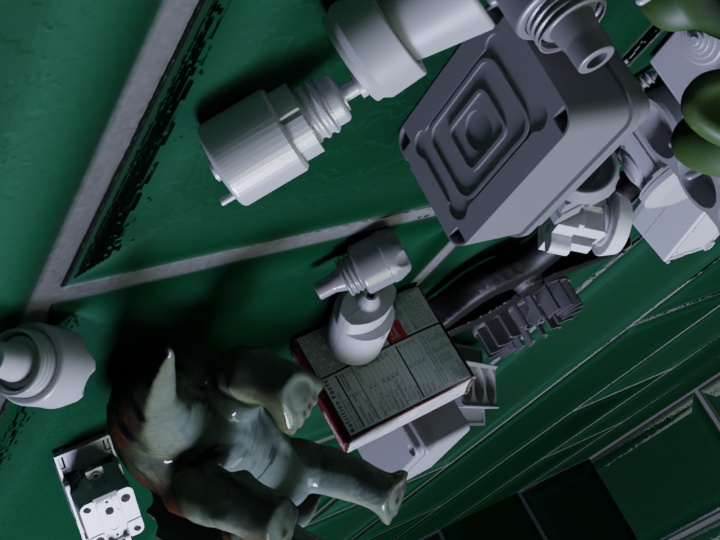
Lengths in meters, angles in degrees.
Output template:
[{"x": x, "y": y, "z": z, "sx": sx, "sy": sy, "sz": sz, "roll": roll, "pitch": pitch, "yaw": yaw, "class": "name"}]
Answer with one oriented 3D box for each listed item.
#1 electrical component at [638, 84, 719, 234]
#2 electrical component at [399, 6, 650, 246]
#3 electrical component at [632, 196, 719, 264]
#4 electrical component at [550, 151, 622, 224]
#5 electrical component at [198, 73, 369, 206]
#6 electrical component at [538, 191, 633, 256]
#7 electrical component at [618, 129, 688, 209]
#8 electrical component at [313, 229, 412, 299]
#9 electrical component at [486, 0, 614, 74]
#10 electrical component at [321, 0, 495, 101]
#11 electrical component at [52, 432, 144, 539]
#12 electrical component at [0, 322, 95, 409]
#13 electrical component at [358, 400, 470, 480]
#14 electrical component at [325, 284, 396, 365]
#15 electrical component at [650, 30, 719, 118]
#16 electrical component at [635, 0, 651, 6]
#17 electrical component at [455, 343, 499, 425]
[{"x": 0.246, "y": -0.073, "z": 0.686, "sx": 0.074, "sy": 0.138, "sz": 0.052, "roll": -27, "pitch": 154, "yaw": -8, "class": "electrical component"}, {"x": 0.079, "y": -0.072, "z": 0.536, "sx": 0.057, "sy": 0.078, "sz": 0.113, "roll": -13, "pitch": 156, "yaw": -34, "class": "electrical component"}, {"x": 0.280, "y": -0.063, "z": 0.899, "sx": 0.062, "sy": 0.061, "sz": 0.096, "roll": -16, "pitch": 149, "yaw": -33, "class": "electrical component"}, {"x": 0.144, "y": -0.062, "z": 0.713, "sx": 0.066, "sy": 0.048, "sz": 0.055, "roll": -27, "pitch": 169, "yaw": -6, "class": "electrical component"}, {"x": -0.033, "y": -0.060, "z": 0.462, "sx": 0.078, "sy": 0.040, "sz": 0.040, "roll": -30, "pitch": 162, "yaw": 3, "class": "electrical component"}, {"x": 0.160, "y": -0.037, "z": 0.768, "sx": 0.055, "sy": 0.066, "sz": 0.048, "roll": 11, "pitch": 150, "yaw": -10, "class": "electrical component"}, {"x": 0.227, "y": -0.084, "z": 0.768, "sx": 0.080, "sy": 0.051, "sz": 0.080, "roll": -26, "pitch": 162, "yaw": -9, "class": "electrical component"}, {"x": 0.000, "y": 0.000, "z": 0.681, "sx": 0.061, "sy": 0.035, "sz": 0.035, "roll": -27, "pitch": 162, "yaw": 1, "class": "electrical component"}, {"x": 0.085, "y": -0.113, "z": 0.460, "sx": 0.048, "sy": 0.062, "sz": 0.048, "roll": -26, "pitch": 162, "yaw": -9, "class": "electrical component"}, {"x": 0.019, "y": -0.099, "z": 0.427, "sx": 0.055, "sy": 0.045, "sz": 0.045, "roll": -33, "pitch": 162, "yaw": 13, "class": "electrical component"}, {"x": -0.186, "y": 0.163, "z": 0.769, "sx": 0.042, "sy": 0.064, "sz": 0.081, "roll": -22, "pitch": 122, "yaw": -20, "class": "electrical component"}, {"x": -0.167, "y": 0.047, "z": 0.544, "sx": 0.043, "sy": 0.043, "sz": 0.062, "roll": -33, "pitch": 161, "yaw": 12, "class": "electrical component"}, {"x": 0.030, "y": 0.120, "z": 0.928, "sx": 0.056, "sy": 0.108, "sz": 0.108, "roll": -23, "pitch": 161, "yaw": -27, "class": "electrical component"}, {"x": 0.002, "y": 0.033, "z": 0.757, "sx": 0.043, "sy": 0.043, "sz": 0.081, "roll": -23, "pitch": 161, "yaw": -18, "class": "electrical component"}, {"x": 0.232, "y": -0.138, "z": 0.633, "sx": 0.100, "sy": 0.048, "sz": 0.099, "roll": -18, "pitch": 159, "yaw": -31, "class": "electrical component"}, {"x": 0.146, "y": -0.141, "z": 0.452, "sx": 0.079, "sy": 0.077, "sz": 0.043, "roll": -32, "pitch": 162, "yaw": 7, "class": "electrical component"}, {"x": 0.090, "y": 0.114, "z": 1.062, "sx": 0.063, "sy": 0.078, "sz": 0.121, "roll": -4, "pitch": 171, "yaw": 22, "class": "electrical component"}]
